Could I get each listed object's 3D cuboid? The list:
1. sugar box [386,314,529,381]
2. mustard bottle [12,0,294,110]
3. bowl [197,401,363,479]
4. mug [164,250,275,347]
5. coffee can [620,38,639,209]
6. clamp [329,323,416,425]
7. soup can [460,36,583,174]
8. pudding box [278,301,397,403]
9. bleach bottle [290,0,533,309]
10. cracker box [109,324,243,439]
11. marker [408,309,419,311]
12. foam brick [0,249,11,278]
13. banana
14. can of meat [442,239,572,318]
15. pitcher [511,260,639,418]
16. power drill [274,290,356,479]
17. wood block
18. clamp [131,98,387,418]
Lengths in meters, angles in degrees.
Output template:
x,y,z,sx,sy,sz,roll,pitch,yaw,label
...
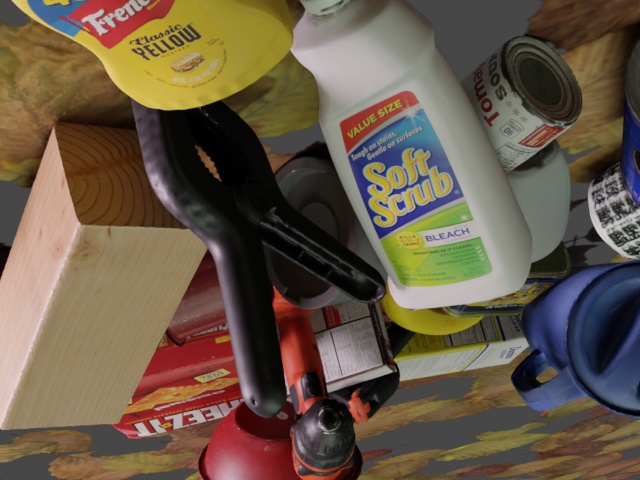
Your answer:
x,y,z,sx,sy,sz,roll,pitch,yaw,label
0.147,0.120,1.213,0.176,0.048,0.093,-9,157,-19,sugar box
-0.091,-0.127,0.493,0.096,0.058,0.191,-18,156,17,mustard bottle
-0.039,0.193,1.035,0.162,0.162,0.055,-6,112,-15,bowl
-0.085,0.023,0.824,0.081,0.093,0.117,-20,-173,5,mug
0.259,-0.079,0.730,0.103,0.103,0.140,-16,157,8,coffee can
0.052,0.126,1.082,0.120,0.171,0.039,-26,112,5,clamp
0.113,-0.078,0.701,0.068,0.068,0.102,4,151,-35,soup can
0.008,0.098,1.023,0.114,0.090,0.039,-20,161,16,pudding box
0.044,-0.060,0.635,0.103,0.068,0.250,-9,136,27,bleach bottle
-0.141,0.129,1.044,0.164,0.072,0.213,-13,158,0,cracker box
0.132,0.048,1.035,0.120,0.020,0.020,-12,161,-37,marker
-0.213,0.039,0.824,0.078,0.051,0.053,-3,155,-22,foam brick
0.109,0.066,1.082,0.197,0.037,0.070,13,124,-50,banana
0.170,0.029,0.996,0.101,0.057,0.084,0,153,-29,can of meat
0.257,0.088,1.001,0.149,0.145,0.243,10,179,-2,pitcher
-0.012,0.109,0.918,0.057,0.187,0.184,-8,158,-8,power drill
-0.155,0.030,0.714,0.090,0.090,0.206,3,136,-31,wood block
-0.048,-0.009,0.618,0.036,0.210,0.164,-30,-167,32,clamp
